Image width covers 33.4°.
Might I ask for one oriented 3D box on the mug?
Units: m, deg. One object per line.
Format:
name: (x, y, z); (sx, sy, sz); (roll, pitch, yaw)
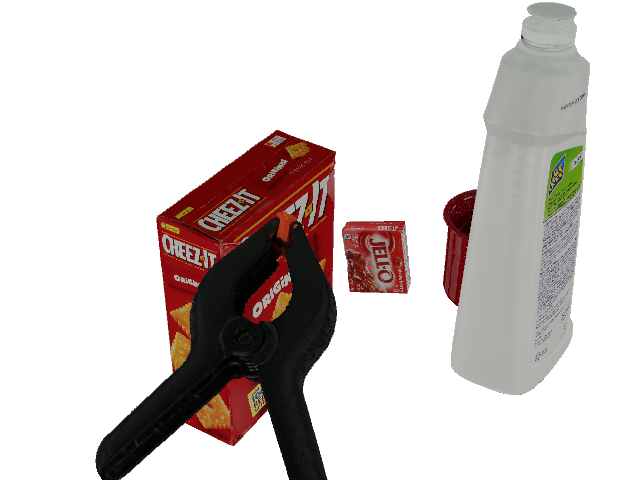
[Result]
mug: (0.150, 0.006, 0.938); (0.093, 0.081, 0.117); (0, 35, -2)

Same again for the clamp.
clamp: (-0.029, 0.066, 0.556); (0.120, 0.171, 0.039); (20, -25, 12)

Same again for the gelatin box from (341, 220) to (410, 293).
gelatin box: (0.068, 0.020, 1.290); (0.073, 0.089, 0.030); (1, 29, 16)

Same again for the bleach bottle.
bleach bottle: (0.134, -0.028, 0.679); (0.068, 0.251, 0.102); (18, 35, 26)

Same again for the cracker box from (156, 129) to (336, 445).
cracker box: (-0.054, 0.040, 0.902); (0.072, 0.214, 0.164); (21, 40, 25)
